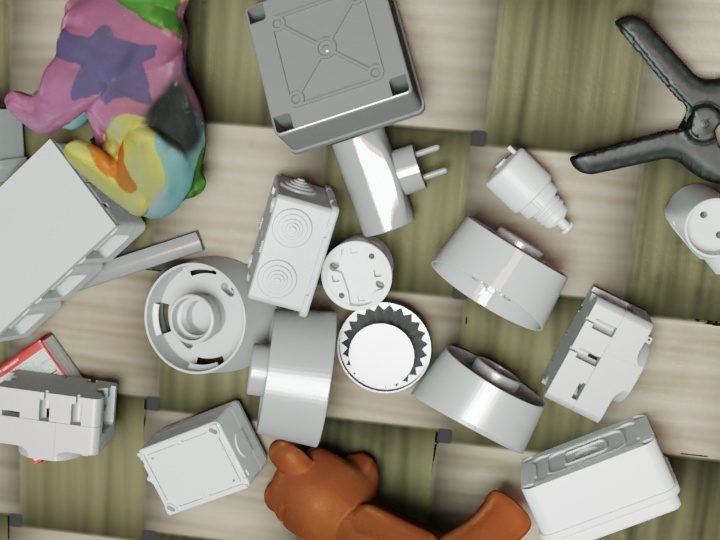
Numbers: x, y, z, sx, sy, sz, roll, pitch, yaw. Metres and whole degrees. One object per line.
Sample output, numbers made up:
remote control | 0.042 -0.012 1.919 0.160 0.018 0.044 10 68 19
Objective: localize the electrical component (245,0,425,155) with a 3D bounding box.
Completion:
electrical component | -0.018 -0.156 0.803 0.109 0.056 0.108 -17 78 10

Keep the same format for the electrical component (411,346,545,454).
electrical component | 0.093 0.104 0.844 0.099 0.099 0.064 30 98 0

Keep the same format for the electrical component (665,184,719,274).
electrical component | 0.269 -0.024 0.803 0.043 0.077 0.079 -38 95 13

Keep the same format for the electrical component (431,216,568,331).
electrical component | 0.107 0.004 0.821 0.099 0.099 0.064 31 97 0

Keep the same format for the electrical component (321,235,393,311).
electrical component | 0.000 0.000 0.856 0.055 0.047 0.055 1 102 7

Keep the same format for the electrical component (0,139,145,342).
electrical component | -0.260 -0.022 0.871 0.150 0.062 0.089 -40 82 13

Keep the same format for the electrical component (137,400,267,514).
electrical component | -0.135 0.157 0.903 0.096 0.061 0.061 -23 98 19

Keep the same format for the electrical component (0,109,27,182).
electrical component | -0.334 -0.099 0.861 0.113 0.078 0.057 0 99 7

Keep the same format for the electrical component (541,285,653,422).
electrical component | 0.189 0.067 0.846 0.056 0.050 0.089 26 104 1

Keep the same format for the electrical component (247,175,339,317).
electrical component | -0.054 -0.022 0.833 0.048 0.099 0.099 15 104 -9

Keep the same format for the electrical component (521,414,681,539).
electrical component | 0.190 0.169 0.854 0.113 0.078 0.057 -24 95 11

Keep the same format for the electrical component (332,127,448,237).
electrical component | 0.028 -0.075 0.839 0.079 0.043 0.077 -18 99 9

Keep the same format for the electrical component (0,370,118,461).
electrical component | -0.250 0.120 0.880 0.089 0.050 0.055 7 100 4

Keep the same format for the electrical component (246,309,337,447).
electrical component | -0.057 0.081 0.845 0.060 0.108 0.108 8 103 -6

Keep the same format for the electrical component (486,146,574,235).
electrical component | 0.133 -0.059 0.831 0.078 0.040 0.040 44 104 -3

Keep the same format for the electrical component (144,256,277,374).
electrical component | -0.124 0.038 0.884 0.099 0.064 0.099 1 93 18
